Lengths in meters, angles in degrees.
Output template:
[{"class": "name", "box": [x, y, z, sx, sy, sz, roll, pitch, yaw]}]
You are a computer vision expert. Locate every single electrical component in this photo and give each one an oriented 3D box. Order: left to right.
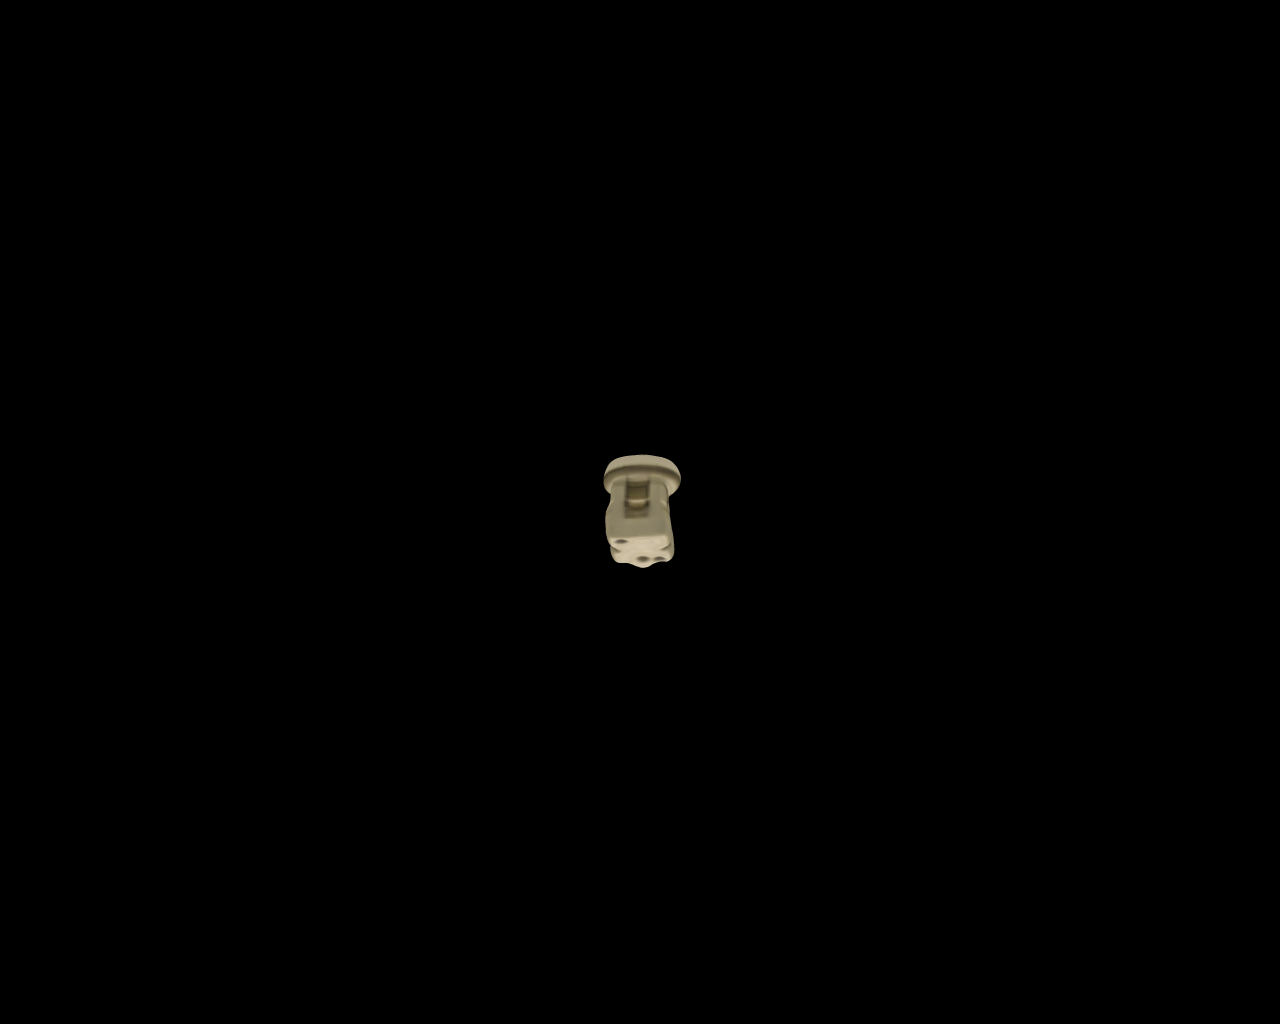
[{"class": "electrical component", "box": [0.001, -0.003, 0.650, 0.048, 0.055, 0.066, -1, -23, 3]}]
